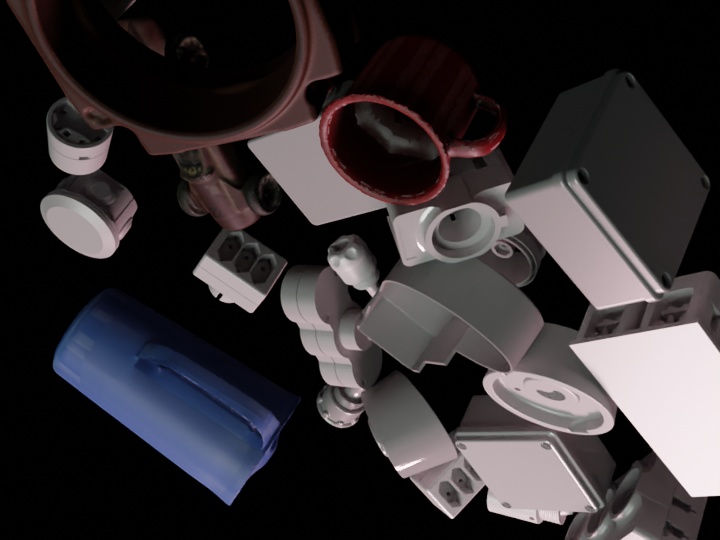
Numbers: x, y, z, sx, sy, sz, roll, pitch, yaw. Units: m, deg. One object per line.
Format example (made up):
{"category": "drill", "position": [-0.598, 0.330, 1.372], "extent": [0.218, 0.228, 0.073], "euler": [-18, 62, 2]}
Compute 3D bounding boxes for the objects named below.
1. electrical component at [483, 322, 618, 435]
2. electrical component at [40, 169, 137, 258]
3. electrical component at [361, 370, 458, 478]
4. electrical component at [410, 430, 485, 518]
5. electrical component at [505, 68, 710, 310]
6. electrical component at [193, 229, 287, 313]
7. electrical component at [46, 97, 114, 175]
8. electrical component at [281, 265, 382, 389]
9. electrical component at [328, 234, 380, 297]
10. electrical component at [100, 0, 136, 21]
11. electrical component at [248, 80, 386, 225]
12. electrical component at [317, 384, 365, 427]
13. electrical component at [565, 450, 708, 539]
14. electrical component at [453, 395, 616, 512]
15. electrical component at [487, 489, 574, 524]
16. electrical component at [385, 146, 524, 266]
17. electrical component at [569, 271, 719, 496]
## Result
{"category": "electrical component", "position": [0.160, 0.081, 0.868], "extent": [0.108, 0.060, 0.108], "euler": [20, 157, 9]}
{"category": "electrical component", "position": [-0.254, -0.054, 1.010], "extent": [0.080, 0.051, 0.080], "euler": [19, 143, 15]}
{"category": "electrical component", "position": [0.044, 0.144, 1.010], "extent": [0.064, 0.099, 0.099], "euler": [-28, 125, 3]}
{"category": "electrical component", "position": [0.083, 0.195, 1.068], "extent": [0.047, 0.066, 0.077], "euler": [50, 169, -25]}
{"category": "electrical component", "position": [0.158, -0.050, 0.677], "extent": [0.108, 0.108, 0.056], "euler": [47, 144, -21]}
{"category": "electrical component", "position": [-0.116, 0.006, 0.988], "extent": [0.066, 0.047, 0.076], "euler": [35, 144, -7]}
{"category": "electrical component", "position": [-0.242, -0.115, 0.927], "extent": [0.055, 0.055, 0.047], "euler": [30, 148, 0]}
{"category": "electrical component", "position": [-0.010, 0.053, 0.966], "extent": [0.074, 0.052, 0.138], "euler": [2, 136, 33]}
{"category": "electrical component", "position": [0.000, 0.000, 0.911], "extent": [0.035, 0.035, 0.061], "euler": [-6, 134, 40]}
{"category": "electrical component", "position": [-0.217, -0.212, 0.797], "extent": [0.083, 0.047, 0.076], "euler": [45, 142, -20]}
{"category": "electrical component", "position": [-0.020, -0.088, 0.807], "extent": [0.100, 0.048, 0.099], "euler": [-12, 127, 43]}
{"category": "electrical component", "position": [-0.011, 0.123, 1.059], "extent": [0.048, 0.048, 0.062], "euler": [34, 138, -5]}
{"category": "electrical component", "position": [0.244, 0.233, 0.972], "extent": [0.062, 0.089, 0.150], "euler": [29, 144, 2]}
{"category": "electrical component", "position": [0.160, 0.166, 0.979], "extent": [0.109, 0.056, 0.108], "euler": [-8, 129, 41]}
{"category": "electrical component", "position": [0.170, 0.225, 1.053], "extent": [0.081, 0.043, 0.043], "euler": [9, 139, 26]}
{"category": "electrical component", "position": [0.065, -0.043, 0.758], "extent": [0.089, 0.055, 0.050], "euler": [-17, 134, -1]}
{"category": "electrical component", "position": [0.259, 0.088, 0.812], "extent": [0.105, 0.060, 0.186], "euler": [-16, 124, 45]}
